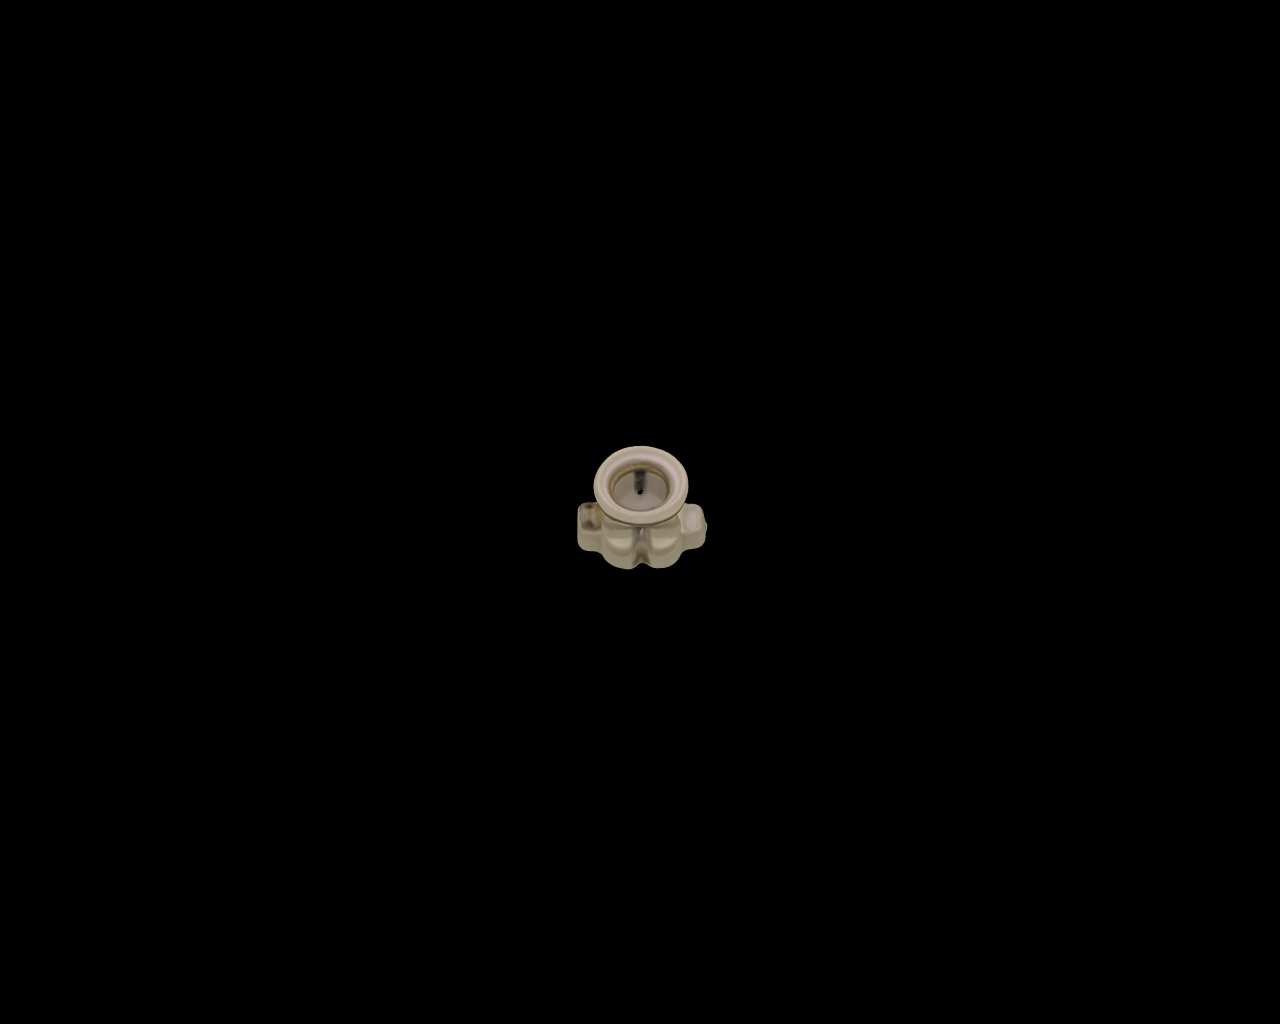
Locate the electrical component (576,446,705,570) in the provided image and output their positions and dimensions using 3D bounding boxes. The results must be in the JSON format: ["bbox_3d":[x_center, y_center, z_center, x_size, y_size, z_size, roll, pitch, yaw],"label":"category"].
[{"bbox_3d":[0.001,-0.003,0.650,0.078,0.058,0.056,0,-37,0],"label":"electrical component"}]
